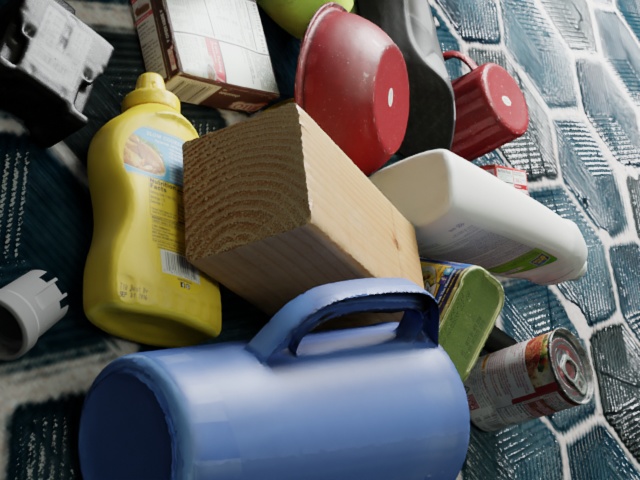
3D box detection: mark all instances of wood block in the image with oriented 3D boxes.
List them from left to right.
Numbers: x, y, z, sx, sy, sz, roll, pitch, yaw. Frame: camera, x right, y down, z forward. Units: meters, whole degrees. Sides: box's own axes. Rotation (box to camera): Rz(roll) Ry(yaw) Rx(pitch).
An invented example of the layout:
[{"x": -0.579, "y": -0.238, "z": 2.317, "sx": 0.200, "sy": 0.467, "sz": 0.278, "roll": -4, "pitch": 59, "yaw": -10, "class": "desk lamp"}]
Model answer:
[{"x": -0.004, "y": 0.001, "z": 0.752, "sx": 0.205, "sy": 0.090, "sz": 0.091, "roll": 41, "pitch": 37, "yaw": -55, "class": "wood block"}]

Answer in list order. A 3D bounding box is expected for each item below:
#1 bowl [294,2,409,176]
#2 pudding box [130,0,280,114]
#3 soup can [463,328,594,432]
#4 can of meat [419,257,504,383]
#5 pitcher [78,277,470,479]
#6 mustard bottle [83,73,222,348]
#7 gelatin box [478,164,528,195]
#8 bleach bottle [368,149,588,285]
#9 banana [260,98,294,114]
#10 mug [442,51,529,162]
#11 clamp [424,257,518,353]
[{"x": 0.035, "y": -0.117, "z": 0.890, "sx": 0.162, "sy": 0.055, "sz": 0.162, "roll": 3, "pitch": 90, "yaw": -67, "class": "bowl"}, {"x": -0.088, "y": -0.152, "z": 0.834, "sx": 0.113, "sy": 0.039, "sz": 0.090, "roll": 4, "pitch": 65, "yaw": -51, "class": "pudding box"}, {"x": 0.179, "y": 0.125, "z": 0.938, "sx": 0.068, "sy": 0.102, "sz": 0.068, "roll": 28, "pitch": 50, "yaw": -38, "class": "soup can"}, {"x": 0.087, "y": 0.064, "z": 0.847, "sx": 0.057, "sy": 0.084, "sz": 0.102, "roll": 37, "pitch": 73, "yaw": -32, "class": "can of meat"}, {"x": -0.022, "y": 0.111, "z": 0.676, "sx": 0.242, "sy": 0.145, "sz": 0.149, "roll": 3, "pitch": 70, "yaw": -46, "class": "pitcher"}, {"x": -0.112, "y": -0.029, "z": 0.715, "sx": 0.096, "sy": 0.058, "sz": 0.191, "roll": 23, "pitch": 53, "yaw": -44, "class": "mustard bottle"}, {"x": 0.184, "y": -0.030, "z": 1.080, "sx": 0.073, "sy": 0.030, "sz": 0.089, "roll": 2, "pitch": 82, "yaw": -55, "class": "gelatin box"}, {"x": 0.153, "y": -0.004, "z": 0.944, "sx": 0.250, "sy": 0.103, "sz": 0.068, "roll": 21, "pitch": 58, "yaw": -43, "class": "bleach bottle"}, {"x": -0.034, "y": -0.072, "z": 0.858, "sx": 0.197, "sy": 0.037, "sz": 0.069, "roll": -58, "pitch": 139, "yaw": -46, "class": "banana"}, {"x": 0.150, "y": -0.137, "z": 1.076, "sx": 0.117, "sy": 0.082, "sz": 0.093, "roll": 60, "pitch": 37, "yaw": -5, "class": "mug"}, {"x": 0.115, "y": 0.045, "z": 0.962, "sx": 0.171, "sy": 0.039, "sz": 0.120, "roll": 11, "pitch": 58, "yaw": -46, "class": "clamp"}]
